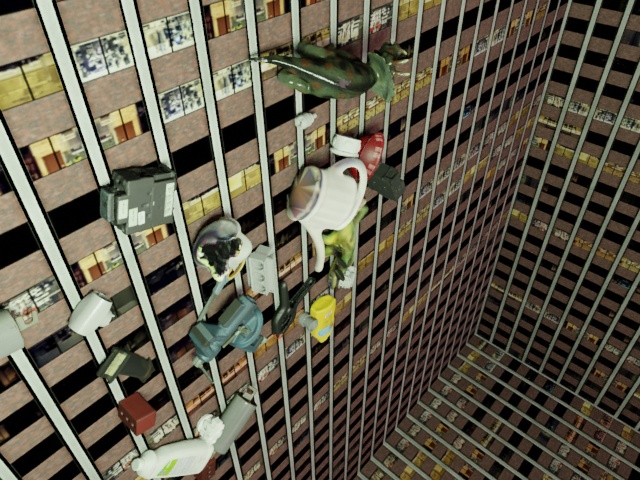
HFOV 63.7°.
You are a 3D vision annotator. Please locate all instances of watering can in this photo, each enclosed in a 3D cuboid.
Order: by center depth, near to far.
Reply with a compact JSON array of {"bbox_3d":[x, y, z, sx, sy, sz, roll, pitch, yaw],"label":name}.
[{"bbox_3d":[0.004,-0.070,1.383,0.223,0.105,0.344,13,108,-41],"label":"watering can"}]

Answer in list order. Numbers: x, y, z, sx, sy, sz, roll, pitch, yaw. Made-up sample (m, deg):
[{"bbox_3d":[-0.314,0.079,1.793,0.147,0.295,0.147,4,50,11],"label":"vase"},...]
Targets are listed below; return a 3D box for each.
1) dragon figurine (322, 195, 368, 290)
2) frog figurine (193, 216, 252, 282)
[{"bbox_3d":[0.094,-0.010,1.621,0.246,0.123,0.402,-53,166,-23],"label":"dragon figurine"},{"bbox_3d":[-0.221,0.010,1.192,0.161,0.123,0.136,-82,-179,-74],"label":"frog figurine"}]
